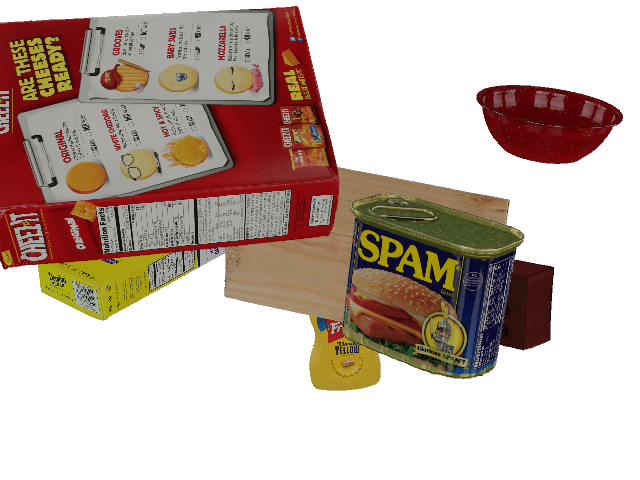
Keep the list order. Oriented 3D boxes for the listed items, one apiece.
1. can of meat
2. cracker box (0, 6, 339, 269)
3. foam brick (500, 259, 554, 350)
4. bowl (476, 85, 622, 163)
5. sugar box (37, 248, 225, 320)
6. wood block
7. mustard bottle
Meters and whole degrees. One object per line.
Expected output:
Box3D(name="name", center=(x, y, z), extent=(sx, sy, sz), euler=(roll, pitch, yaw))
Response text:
Box3D(name="can of meat", center=(0.063, 0.027, 0.636), extent=(0.102, 0.084, 0.057), euler=(20, 23, 34))
Box3D(name="cracker box", center=(-0.107, -0.071, 0.702), extent=(0.213, 0.164, 0.072), euler=(-6, -37, -9))
Box3D(name="foam brick", center=(0.195, 0.063, 1.058), extent=(0.053, 0.078, 0.051), euler=(11, 18, 41))
Box3D(name="bowl", center=(0.250, -0.126, 1.191), extent=(0.162, 0.055, 0.162), euler=(5, 24, -2))
Box3D(name="sugar box", center=(-0.188, 0.015, 1.086), extent=(0.093, 0.048, 0.175), euler=(21, 37, 32))
Box3D(name="wood block", center=(0.036, 0.007, 0.844), extent=(0.206, 0.090, 0.090), euler=(11, 38, 8))
Box3D(name="mustard bottle", center=(0.033, 0.105, 1.436), extent=(0.096, 0.192, 0.058), euler=(-3, 19, -6))
